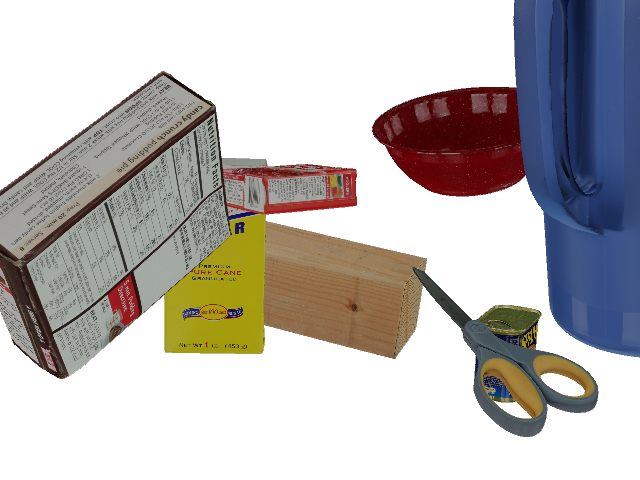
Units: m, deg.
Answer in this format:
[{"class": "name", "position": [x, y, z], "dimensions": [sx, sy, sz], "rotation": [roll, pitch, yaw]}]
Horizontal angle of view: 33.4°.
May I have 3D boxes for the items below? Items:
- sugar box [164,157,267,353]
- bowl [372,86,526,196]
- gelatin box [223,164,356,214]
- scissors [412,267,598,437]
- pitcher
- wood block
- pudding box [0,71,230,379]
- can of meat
[{"class": "sugar box", "position": [-0.096, 0.014, 0.973], "dimensions": [0.093, 0.176, 0.048], "rotation": [0, 13, -3]}, {"class": "bowl", "position": [0.127, -0.080, 0.909], "dimensions": [0.162, 0.055, 0.162], "rotation": [-8, 25, 3]}, {"class": "gelatin box", "position": [-0.025, -0.039, 0.778], "dimensions": [0.073, 0.030, 0.089], "rotation": [-5, 9, -25]}, {"class": "scissors", "position": [0.137, 0.074, 0.796], "dimensions": [0.096, 0.016, 0.202], "rotation": [-1, 31, -10]}, {"class": "pitcher", "position": [0.168, -0.062, 0.557], "dimensions": [0.149, 0.243, 0.145], "rotation": [-4, 23, 3]}, {"class": "wood block", "position": [0.001, 0.051, 1.177], "dimensions": [0.206, 0.091, 0.090], "rotation": [14, 23, 17]}, {"class": "pudding box", "position": [-0.091, -0.006, 0.463], "dimensions": [0.039, 0.090, 0.113], "rotation": [32, 59, 24]}, {"class": "can of meat", "position": [0.208, 0.126, 1.193], "dimensions": [0.058, 0.084, 0.102], "rotation": [8, 13, 24]}]
